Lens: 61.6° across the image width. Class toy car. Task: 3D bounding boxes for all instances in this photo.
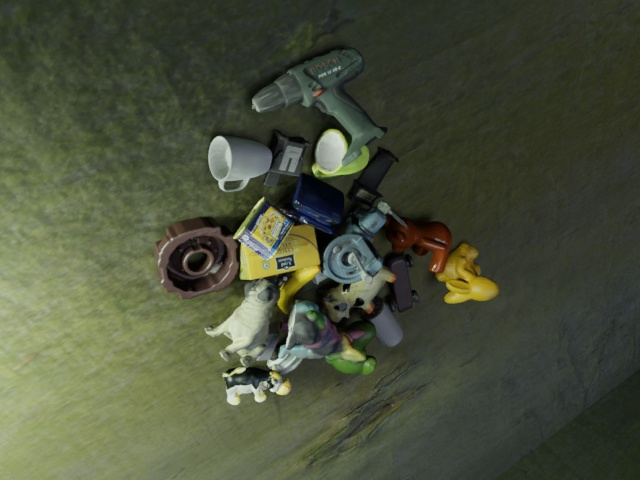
[{"bbox_3d":[0.217,0.118,1.469,0.089,0.053,0.201,-24,129,-8],"label":"toy car"},{"bbox_3d":[-0.052,0.272,1.395,0.202,0.056,0.073,-44,134,0],"label":"toy car"}]

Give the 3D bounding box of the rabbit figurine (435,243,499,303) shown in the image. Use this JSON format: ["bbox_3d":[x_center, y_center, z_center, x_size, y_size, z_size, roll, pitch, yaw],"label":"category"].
[{"bbox_3d":[0.419,0.110,1.516,0.162,0.173,0.121,-27,136,-22],"label":"rabbit figurine"}]

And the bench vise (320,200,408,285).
[{"bbox_3d":[0.094,0.020,1.183,0.223,0.241,0.128,-38,113,6],"label":"bench vise"}]

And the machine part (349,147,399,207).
[{"bbox_3d":[0.127,-0.143,1.237,0.084,0.039,0.138,18,111,-32],"label":"machine part"}]

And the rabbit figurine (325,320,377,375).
[{"bbox_3d":[0.084,0.269,1.447,0.159,0.121,0.170,8,133,-13],"label":"rabbit figurine"}]

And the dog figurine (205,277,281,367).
[{"bbox_3d":[-0.136,0.178,1.213,0.190,0.121,0.172,-46,158,6],"label":"dog figurine"}]

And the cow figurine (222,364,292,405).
[{"bbox_3d":[-0.157,0.350,1.346,0.167,0.068,0.098,-6,119,-4],"label":"cow figurine"}]

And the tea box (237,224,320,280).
[{"bbox_3d":[-0.093,0.023,1.159,0.169,0.068,0.098,-13,92,-29],"label":"tea box"}]

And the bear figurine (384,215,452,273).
[{"bbox_3d":[0.237,0.006,1.360,0.196,0.120,0.131,-2,125,-31],"label":"bear figurine"}]

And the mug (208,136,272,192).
[{"bbox_3d":[-0.147,-0.143,1.024,0.107,0.081,0.109,-9,121,-39],"label":"mug"}]

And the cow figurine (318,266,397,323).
[{"bbox_3d":[0.083,0.125,1.344,0.127,0.085,0.195,36,96,-19],"label":"cow figurine"}]

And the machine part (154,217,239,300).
[{"bbox_3d":[-0.252,0.036,1.097,0.179,0.056,0.179,-16,127,-23],"label":"machine part"}]

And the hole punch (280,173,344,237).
[{"bbox_3d":[-0.008,-0.074,1.126,0.142,0.116,0.092,27,101,-15],"label":"hole punch"}]

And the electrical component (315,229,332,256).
[{"bbox_3d":[-0.003,-0.004,1.258,0.063,0.021,0.093,-36,133,-8],"label":"electrical component"}]

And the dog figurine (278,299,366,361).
[{"bbox_3d":[0.018,0.228,1.288,0.219,0.108,0.191,11,140,-17],"label":"dog figurine"}]

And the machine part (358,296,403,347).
[{"bbox_3d":[0.172,0.228,1.499,0.079,0.079,0.243,-40,133,-3],"label":"machine part"}]

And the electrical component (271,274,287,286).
[{"bbox_3d":[-0.114,0.068,1.218,0.102,0.045,0.078,27,105,-42],"label":"electrical component"}]

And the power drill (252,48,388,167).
[{"bbox_3d":[0.015,-0.241,1.017,0.232,0.086,0.207,-39,92,-15],"label":"power drill"}]

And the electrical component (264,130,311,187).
[{"bbox_3d":[-0.076,-0.156,1.085,0.075,0.048,0.119,10,113,-38],"label":"electrical component"}]
